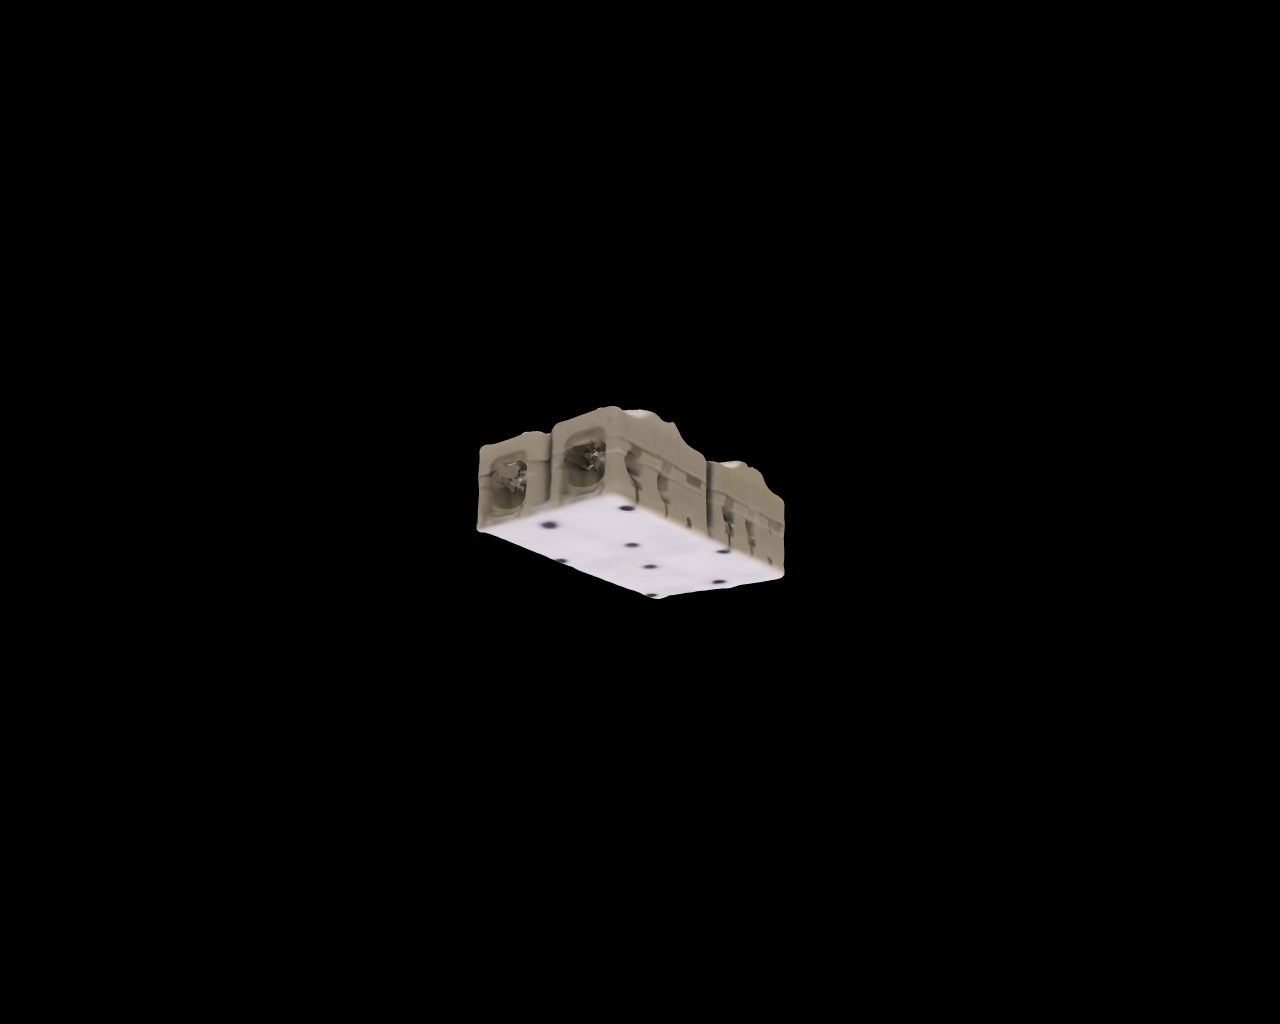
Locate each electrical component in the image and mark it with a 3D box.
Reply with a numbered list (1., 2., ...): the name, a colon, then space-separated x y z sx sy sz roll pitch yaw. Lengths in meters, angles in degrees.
1. electrical component: 0.001 -0.003 0.650 0.105 0.060 0.186 -14 -24 33
